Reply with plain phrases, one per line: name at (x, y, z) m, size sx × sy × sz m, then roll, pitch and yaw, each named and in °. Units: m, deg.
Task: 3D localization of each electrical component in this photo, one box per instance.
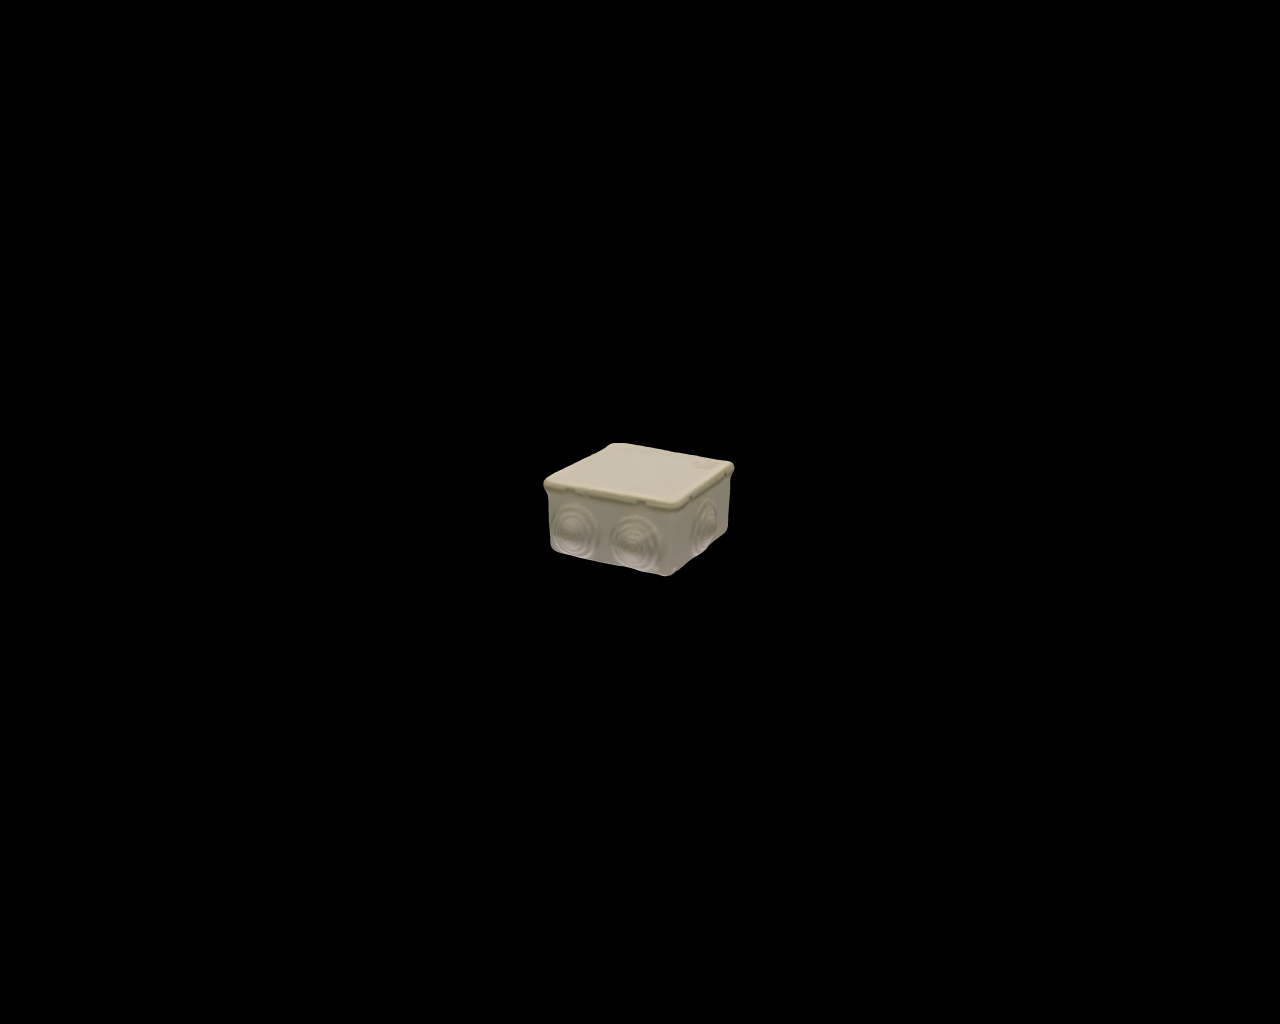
electrical component at (0.001, -0.003, 0.650) m, size 0.100 × 0.048 × 0.100 m, roll 11°, pitch 23°, yaw 27°
